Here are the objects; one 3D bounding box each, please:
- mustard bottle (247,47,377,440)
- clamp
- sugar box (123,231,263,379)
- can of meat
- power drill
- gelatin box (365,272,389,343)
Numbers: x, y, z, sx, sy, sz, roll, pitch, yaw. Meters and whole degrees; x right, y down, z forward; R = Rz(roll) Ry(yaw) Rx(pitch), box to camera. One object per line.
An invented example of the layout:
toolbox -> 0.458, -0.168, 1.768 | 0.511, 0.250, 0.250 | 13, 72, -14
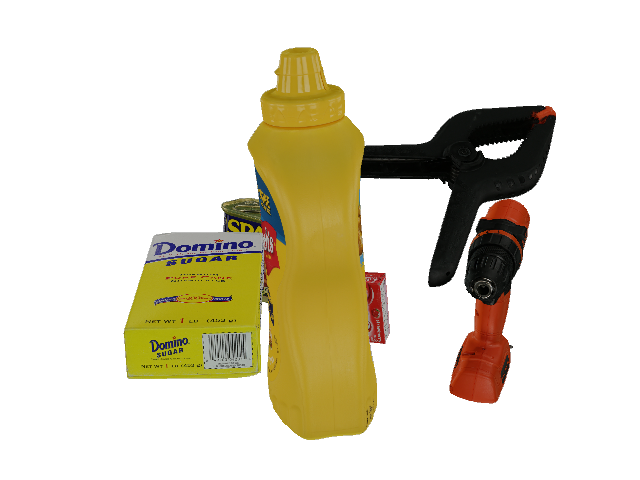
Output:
mustard bottle -> -0.004, -0.002, 0.545 | 0.058, 0.192, 0.096 | -5, 21, -5
clamp -> 0.116, -0.050, 0.854 | 0.209, 0.036, 0.165 | -22, 52, -21
sugar box -> -0.090, 0.043, 0.803 | 0.093, 0.048, 0.176 | -1, 24, -2
can of meat -> -0.049, 0.012, 1.033 | 0.102, 0.084, 0.057 | 15, 19, 30
power drill -> 0.173, 0.069, 1.091 | 0.057, 0.188, 0.184 | 13, 28, 15
gelatin box -> 0.045, 0.082, 1.317 | 0.073, 0.089, 0.030 | 4, 29, 19
